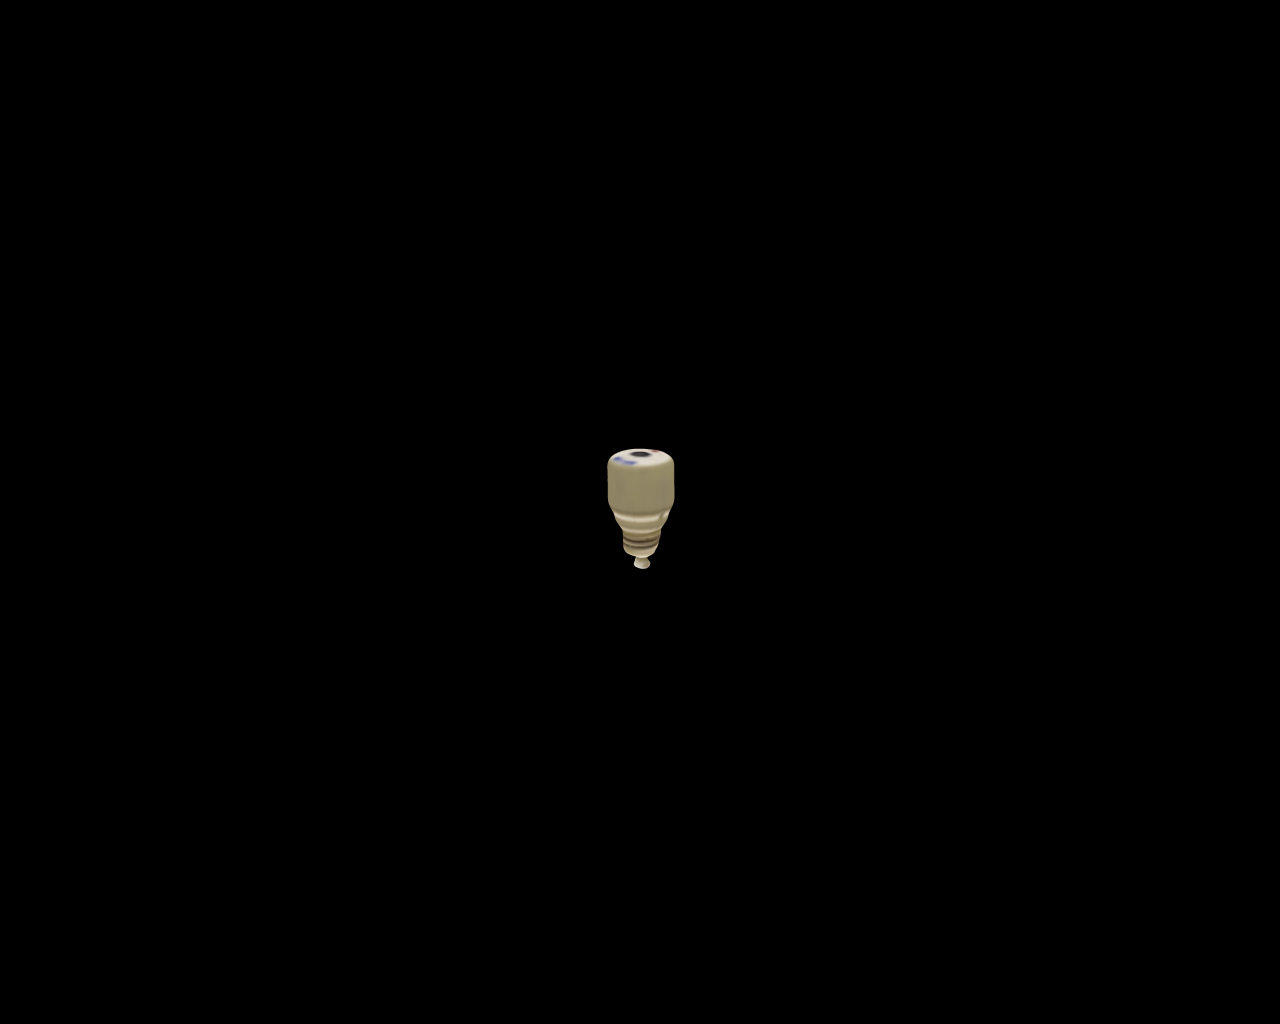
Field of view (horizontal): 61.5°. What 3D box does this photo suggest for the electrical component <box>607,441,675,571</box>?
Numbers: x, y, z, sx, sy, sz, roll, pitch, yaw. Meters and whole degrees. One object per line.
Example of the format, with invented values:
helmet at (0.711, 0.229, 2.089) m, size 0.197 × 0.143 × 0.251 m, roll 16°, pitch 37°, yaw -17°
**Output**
electrical component at (0.001, -0.003, 0.650) m, size 0.040 × 0.078 × 0.040 m, roll 0°, pitch 19°, yaw 0°
